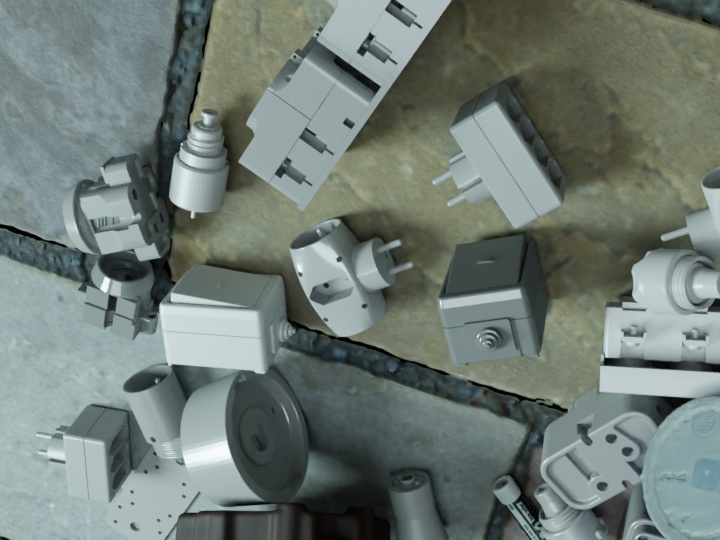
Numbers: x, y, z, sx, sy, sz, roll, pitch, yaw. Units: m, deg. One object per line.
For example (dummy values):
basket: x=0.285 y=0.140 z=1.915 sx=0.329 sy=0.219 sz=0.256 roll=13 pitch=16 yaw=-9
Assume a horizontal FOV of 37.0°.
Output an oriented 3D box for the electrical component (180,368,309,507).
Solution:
electrical component: x=-0.095 y=0.134 z=0.845 sx=0.060 sy=0.108 sz=0.108 roll=-17 pitch=111 yaw=28

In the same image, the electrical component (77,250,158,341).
electrical component: x=-0.187 y=0.017 z=0.842 sx=0.066 sy=0.048 sz=0.055 roll=20 pitch=127 yaw=4

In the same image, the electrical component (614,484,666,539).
electrical component: x=0.256 y=0.223 z=0.827 sx=0.113 sy=0.057 sz=0.078 roll=14 pitch=119 yaw=7

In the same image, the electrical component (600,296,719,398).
electrical component: x=0.229 y=0.053 z=0.743 sx=0.121 sy=0.079 sz=0.063 roll=2 pitch=95 yaw=13

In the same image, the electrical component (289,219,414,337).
electrical component: x=0.000 y=0.000 z=0.786 sx=0.079 sy=0.043 sz=0.077 roll=-20 pitch=110 yaw=22

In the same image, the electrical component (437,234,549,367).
electrical component: x=0.092 y=0.021 z=0.744 sx=0.062 sy=0.096 sz=0.061 roll=-9 pitch=113 yaw=18

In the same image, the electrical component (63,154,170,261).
electrical component: x=-0.183 y=-0.043 z=0.803 sx=0.057 sy=0.058 sz=0.078 roll=-10 pitch=114 yaw=15

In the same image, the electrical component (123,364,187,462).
electrical component: x=-0.161 y=0.123 z=0.890 sx=0.043 sy=0.043 sz=0.081 roll=-11 pitch=113 yaw=19

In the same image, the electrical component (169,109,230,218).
electrical component: x=-0.114 y=-0.078 z=0.777 sx=0.040 sy=0.040 sz=0.078 roll=17 pitch=119 yaw=5

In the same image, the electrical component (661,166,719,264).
electrical component: x=0.242 y=-0.025 z=0.712 sx=0.079 sy=0.044 sz=0.077 roll=-19 pitch=110 yaw=22

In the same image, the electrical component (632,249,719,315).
electrical component: x=0.210 y=0.008 z=0.692 sx=0.062 sy=0.043 sz=0.043 roll=3 pitch=125 yaw=57

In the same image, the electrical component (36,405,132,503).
electrical component: x=-0.242 y=0.155 z=0.924 sx=0.077 sy=0.047 sz=0.065 roll=8 pitch=118 yaw=10

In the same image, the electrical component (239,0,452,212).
electrical component: x=0.000 y=-0.141 z=0.679 sx=0.060 sy=0.105 sz=0.186 roll=35 pitch=119 yaw=-5

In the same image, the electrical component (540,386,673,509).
electrical component: x=0.184 y=0.125 z=0.794 sx=0.095 sy=0.059 sz=0.053 roll=-37 pitch=103 yaw=27

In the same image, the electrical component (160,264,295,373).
electrical component: x=-0.096 y=0.035 z=0.818 sx=0.096 sy=0.061 sz=0.061 roll=3 pitch=117 yaw=13

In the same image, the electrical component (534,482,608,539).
electrical component: x=0.161 y=0.195 z=0.846 sx=0.048 sy=0.048 sz=0.062 roll=-32 pitch=98 yaw=26

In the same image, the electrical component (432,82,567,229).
electrical component: x=0.086 y=-0.069 z=0.728 sx=0.076 sy=0.047 sz=0.083 roll=-29 pitch=107 yaw=25

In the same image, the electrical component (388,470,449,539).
electrical component: x=0.045 y=0.197 z=0.878 sx=0.044 sy=0.044 sz=0.065 roll=-7 pitch=110 yaw=17
